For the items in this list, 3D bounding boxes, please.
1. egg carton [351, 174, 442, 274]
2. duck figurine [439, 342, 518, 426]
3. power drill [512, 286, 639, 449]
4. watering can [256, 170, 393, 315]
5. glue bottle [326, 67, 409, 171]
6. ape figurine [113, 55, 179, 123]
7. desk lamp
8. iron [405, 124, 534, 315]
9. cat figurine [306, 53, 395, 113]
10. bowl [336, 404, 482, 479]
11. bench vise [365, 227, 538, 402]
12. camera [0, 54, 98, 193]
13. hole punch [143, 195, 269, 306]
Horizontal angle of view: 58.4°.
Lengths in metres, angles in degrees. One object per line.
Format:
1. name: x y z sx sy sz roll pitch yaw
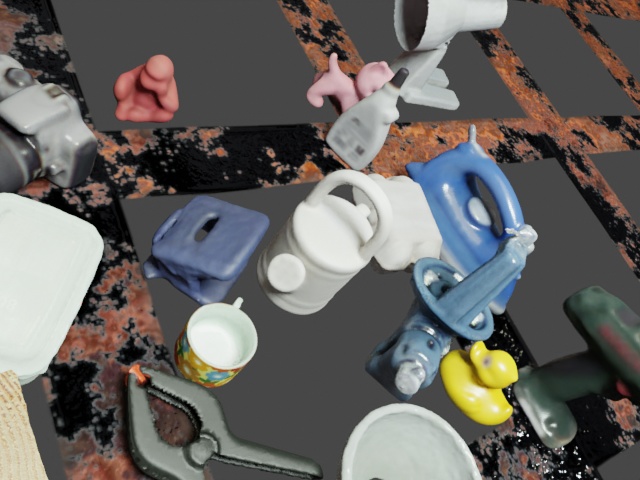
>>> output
1. egg carton: 0.102 -0.024 0.789 0.107 0.069 0.150 -1 60 -31
2. duck figurine: 0.208 0.172 0.707 0.078 0.086 0.104 -23 73 -40
3. power drill: 0.350 0.182 0.703 0.076 0.208 0.229 -13 66 -36
4. watering can: 0.007 0.004 0.629 0.101 0.193 0.173 30 48 -10
5. glue bottle: 0.075 -0.177 0.809 0.078 0.173 0.037 46 48 5
6. ape figurine: -0.206 -0.189 0.702 0.078 0.092 0.076 35 48 -5
7. desk lamp: 0.199 -0.340 0.970 0.204 0.213 0.118 1 59 -31
8. iron: 0.236 -0.033 0.829 0.119 0.141 0.258 -14 67 -37
9. cat figurine: 0.060 -0.243 0.884 0.128 0.117 0.067 24 49 -15
10. bowl: 0.080 0.257 0.578 0.168 0.074 0.167 16 52 -21
11. bench vise: 0.158 0.087 0.645 0.122 0.219 0.207 27 49 -12
12. camera: -0.318 -0.107 0.572 0.143 0.100 0.137 40 47 -1
13. hole punch: -0.123 0.004 0.620 0.101 0.091 0.109 34 48 -6
